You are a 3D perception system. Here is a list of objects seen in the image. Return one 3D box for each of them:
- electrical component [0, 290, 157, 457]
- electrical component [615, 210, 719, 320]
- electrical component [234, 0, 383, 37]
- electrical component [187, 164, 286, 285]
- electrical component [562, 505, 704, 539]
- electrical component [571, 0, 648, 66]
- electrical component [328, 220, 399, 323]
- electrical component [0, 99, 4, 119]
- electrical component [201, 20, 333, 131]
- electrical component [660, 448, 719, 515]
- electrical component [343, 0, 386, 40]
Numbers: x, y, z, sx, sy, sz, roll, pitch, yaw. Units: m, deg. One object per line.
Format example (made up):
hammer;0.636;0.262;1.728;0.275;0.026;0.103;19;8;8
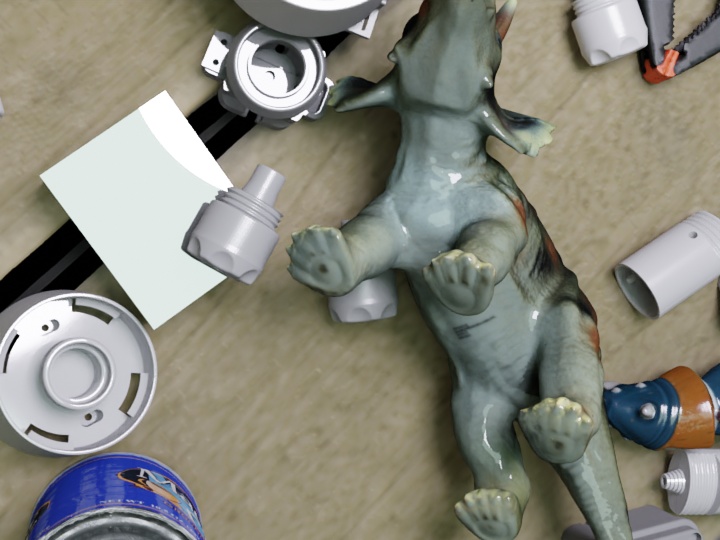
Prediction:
electrical component;-0.168;0.060;0.619;0.099;0.064;0.099;2;84;-26
electrical component;0.212;-0.007;0.701;0.081;0.043;0.043;-33;98;-10
electrical component;-0.023;-0.182;0.568;0.108;0.060;0.108;0;92;-13
electrical component;-0.063;-0.027;0.585;0.043;0.043;0.062;30;84;-12
electrical component;0.183;0.218;0.694;0.078;0.057;0.113;-11;94;-12
electrical component;0.155;-0.164;0.684;0.043;0.043;0.062;-22;95;-11
electrical component;0.000;0.000;0.654;0.043;0.043;0.062;-6;92;-13
electrical component;-0.225;-0.104;0.602;0.040;0.040;0.046;-16;89;-12
electrical component;-0.052;-0.116;0.632;0.078;0.057;0.058;23;87;-12
electrical component;0.238;0.140;0.711;0.081;0.043;0.043;3;91;-13
electrical component;-0.042;-0.191;0.628;0.121;0.063;0.078;19;87;-13
